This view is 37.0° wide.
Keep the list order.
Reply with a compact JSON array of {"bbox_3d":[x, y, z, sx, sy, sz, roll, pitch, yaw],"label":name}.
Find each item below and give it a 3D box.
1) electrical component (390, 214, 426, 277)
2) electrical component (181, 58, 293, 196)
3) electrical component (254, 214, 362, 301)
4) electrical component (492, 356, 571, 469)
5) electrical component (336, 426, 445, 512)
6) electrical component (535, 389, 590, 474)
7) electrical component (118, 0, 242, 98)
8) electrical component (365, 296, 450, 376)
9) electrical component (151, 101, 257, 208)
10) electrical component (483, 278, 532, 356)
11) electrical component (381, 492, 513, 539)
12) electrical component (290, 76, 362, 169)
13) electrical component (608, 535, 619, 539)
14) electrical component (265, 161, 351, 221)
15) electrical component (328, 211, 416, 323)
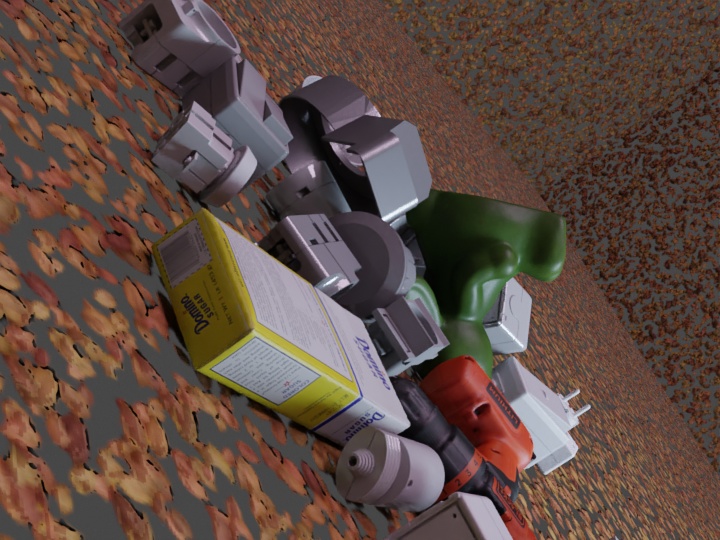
[{"bbox_3d":[0.067,-0.005,1.004,0.099,0.099,0.064,57,8,14],"label":"electrical component"},{"bbox_3d":[-0.092,-0.113,0.803,0.061,0.061,0.096,46,16,-29],"label":"electrical component"},{"bbox_3d":[-0.039,-0.001,0.730,0.055,0.050,0.089,55,14,5],"label":"electrical component"},{"bbox_3d":[0.151,0.129,1.026,0.096,0.061,0.061,47,15,-26],"label":"electrical component"},{"bbox_3d":[0.014,0.118,0.634,0.081,0.043,0.043,31,27,-58],"label":"electrical component"},{"bbox_3d":[0.198,0.151,1.099,0.083,0.076,0.047,56,14,9],"label":"electrical component"},{"bbox_3d":[-0.131,-0.171,0.825,0.089,0.056,0.050,33,24,-56],"label":"electrical component"},{"bbox_3d":[0.023,0.054,0.776,0.042,0.064,0.081,56,13,13],"label":"electrical component"},{"bbox_3d":[-0.102,-0.074,0.710,0.055,0.048,0.066,41,17,-19],"label":"electrical component"},{"bbox_3d":[0.113,0.049,1.044,0.061,0.096,0.061,43,47,-39],"label":"electrical component"},{"bbox_3d":[0.064,0.181,0.604,0.096,0.062,0.061,61,15,26],"label":"electrical component"},{"bbox_3d":[-0.036,-0.131,1.027,0.099,0.064,0.099,49,15,-18],"label":"electrical component"},{"bbox_3d":[0.152,0.249,0.675,0.061,0.089,0.150,52,14,-10],"label":"electrical component"},{"bbox_3d":[-0.039,-0.052,0.848,0.047,0.055,0.055,59,14,4],"label":"electrical component"},{"bbox_3d":[0.000,0.000,0.799,0.080,0.080,0.051,59,9,18],"label":"electrical component"}]
